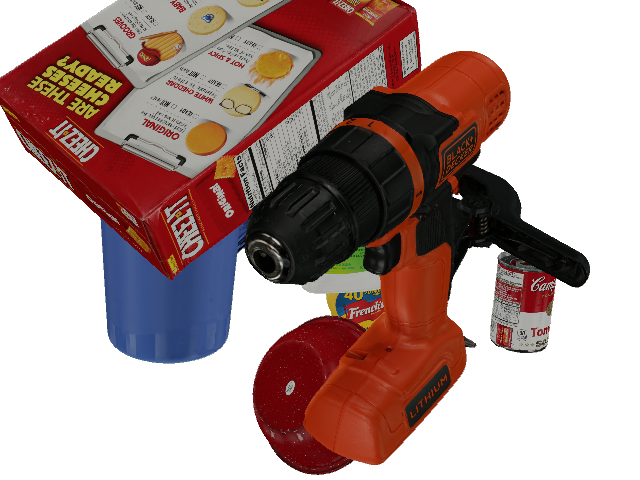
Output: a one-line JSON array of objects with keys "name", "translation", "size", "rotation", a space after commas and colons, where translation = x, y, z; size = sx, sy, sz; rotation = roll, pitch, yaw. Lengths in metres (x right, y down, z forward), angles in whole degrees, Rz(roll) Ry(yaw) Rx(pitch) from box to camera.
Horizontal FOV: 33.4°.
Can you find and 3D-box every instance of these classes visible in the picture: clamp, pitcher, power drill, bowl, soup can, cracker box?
[{"name": "clamp", "translation": [0.128, -0.011, 0.799], "size": [0.120, 0.039, 0.171], "rotation": [4, 36, -3]}, {"name": "pitcher", "translation": [-0.118, -0.025, 0.919], "size": [0.149, 0.243, 0.145], "rotation": [7, 21, 8]}, {"name": "power drill", "translation": [0.029, 0.019, 0.521], "size": [0.057, 0.188, 0.184], "rotation": [25, 43, 27]}, {"name": "bowl", "translation": [-0.015, 0.149, 1.060], "size": [0.162, 0.162, 0.055], "rotation": [0, -15, 40]}, {"name": "soup can", "translation": [0.231, 0.069, 1.220], "size": [0.068, 0.102, 0.068], "rotation": [3, 18, -1]}, {"name": "cracker box", "translation": [-0.068, -0.098, 0.670], "size": [0.164, 0.213, 0.072], "rotation": [38, -22, 32]}]

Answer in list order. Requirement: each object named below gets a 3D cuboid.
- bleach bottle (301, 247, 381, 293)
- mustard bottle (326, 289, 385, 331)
[{"name": "bleach bottle", "translation": [0.026, -0.070, 1.125], "size": [0.102, 0.251, 0.068], "rotation": [-3, 25, -4]}, {"name": "mustard bottle", "translation": [0.056, 0.085, 1.441], "size": [0.096, 0.192, 0.058], "rotation": [-3, 22, -9]}]
